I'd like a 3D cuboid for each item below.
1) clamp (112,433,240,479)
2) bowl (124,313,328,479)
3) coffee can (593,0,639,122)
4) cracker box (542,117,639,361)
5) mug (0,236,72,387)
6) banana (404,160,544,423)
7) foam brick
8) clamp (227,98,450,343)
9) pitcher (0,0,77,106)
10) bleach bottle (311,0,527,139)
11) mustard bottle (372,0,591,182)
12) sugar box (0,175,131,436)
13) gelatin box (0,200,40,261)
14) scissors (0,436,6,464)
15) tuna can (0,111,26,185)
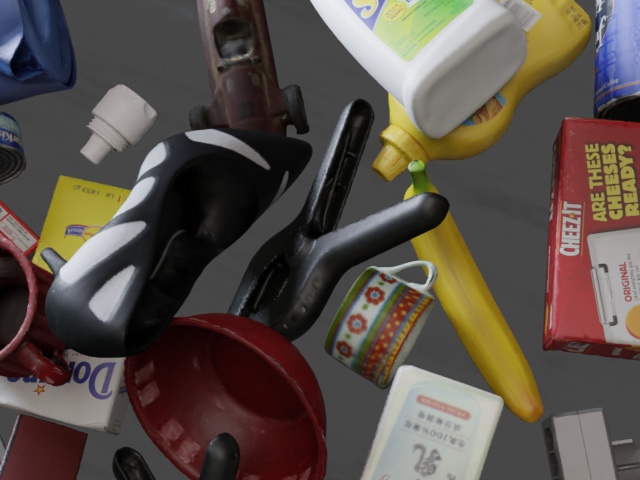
[{"bbox_3d":[-0.084,0.212,0.725,0.039,0.120,0.171,-7,74,-44],"label":"clamp"},{"bbox_3d":[-0.054,0.107,0.735,0.162,0.162,0.055,32,43,11],"label":"bowl"},{"bbox_3d":[0.254,-0.154,0.783,0.103,0.103,0.140,3,76,5],"label":"coffee can"},{"bbox_3d":[0.272,0.007,0.758,0.214,0.072,0.164,5,75,6],"label":"cracker box"},{"bbox_3d":[-0.212,0.057,0.728,0.117,0.081,0.093,39,85,18],"label":"mug"},{"bbox_3d":[0.103,0.039,0.763,0.037,0.069,0.198,-27,84,7],"label":"banana"},{"bbox_3d":[-0.197,0.170,0.736,0.051,0.053,0.078,16,33,-10],"label":"foam brick"},{"bbox_3d":[-0.005,0.001,0.767,0.210,0.036,0.164,-46,33,20],"label":"clamp"},{"bbox_3d":[-0.321,-0.153,0.821,0.243,0.149,0.145,-16,90,3],"label":"pitcher"},{"bbox_3d":[0.036,-0.184,0.798,0.102,0.068,0.251,-41,54,-4],"label":"bleach bottle"},{"bbox_3d":[0.109,-0.118,0.807,0.096,0.058,0.191,41,82,18],"label":"mustard bottle"},{"bbox_3d":[-0.172,0.048,0.792,0.093,0.048,0.176,12,75,8],"label":"sugar box"},{"bbox_3d":[-0.265,0.010,0.807,0.073,0.030,0.089,42,68,10],"label":"gelatin box"},{"bbox_3d":[-0.290,0.104,0.800,0.096,0.016,0.202,-16,74,-3],"label":"scissors"},{"bbox_3d":[-0.268,-0.067,0.808,0.086,0.086,0.034,-14,73,0],"label":"tuna can"}]
